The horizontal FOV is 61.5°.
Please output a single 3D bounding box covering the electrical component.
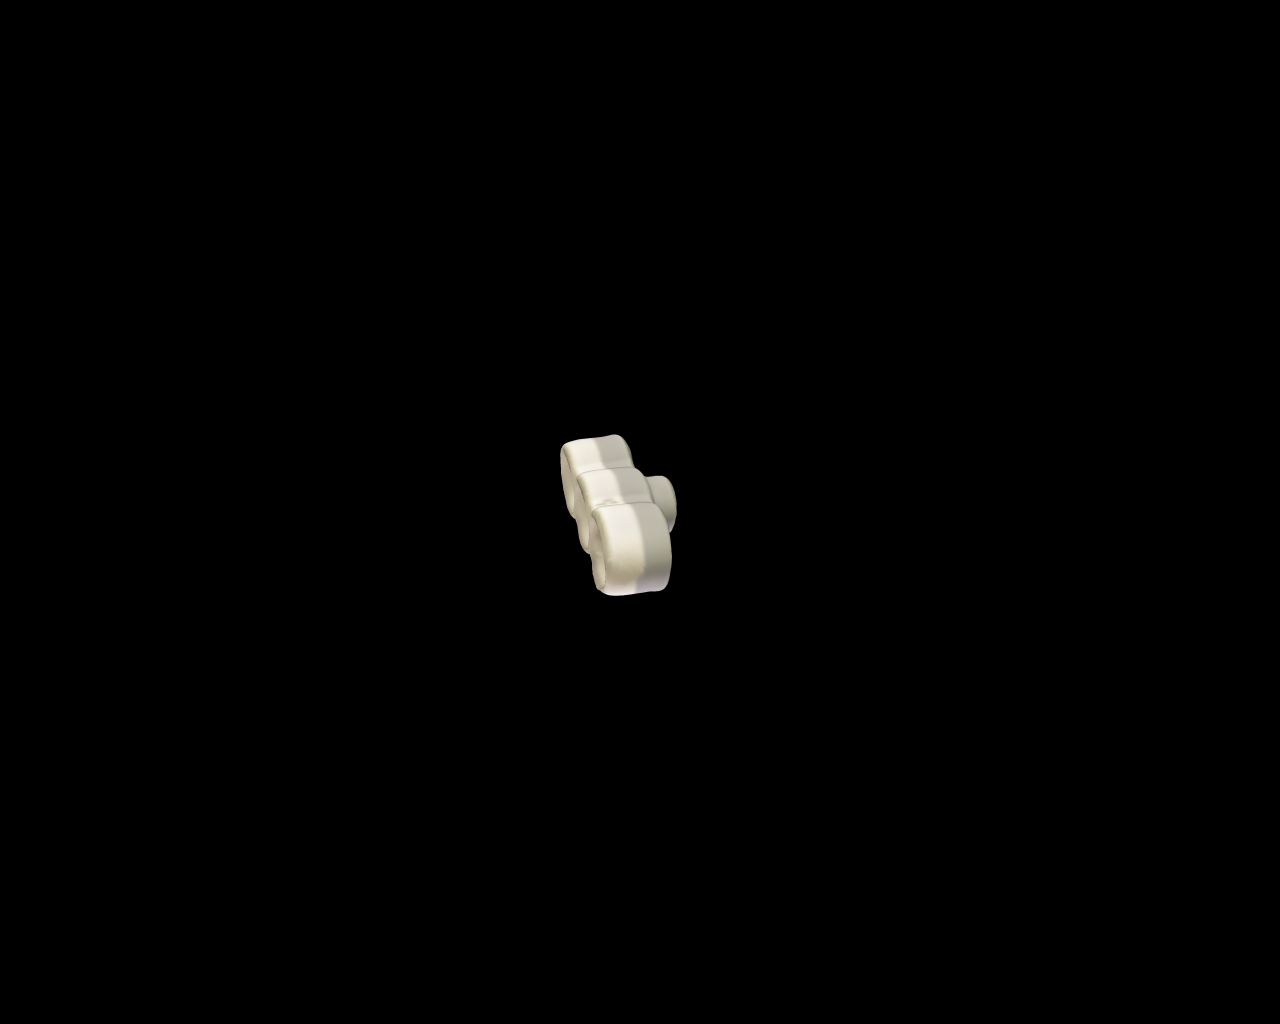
[{"bbox_3d":[0.001,-0.003,0.650,0.074,0.052,0.138,-8,31,-13],"label":"electrical component"}]
